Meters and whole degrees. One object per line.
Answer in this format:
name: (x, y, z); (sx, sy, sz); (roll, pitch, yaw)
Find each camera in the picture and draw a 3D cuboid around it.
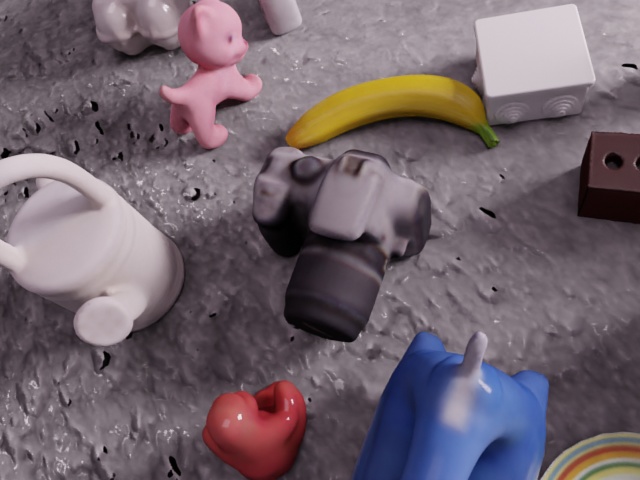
camera: (0.004, 0.002, 0.457); (0.142, 0.101, 0.137); (14, 70, 19)

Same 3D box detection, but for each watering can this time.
watering can: (-0.187, 0.004, 0.448); (0.172, 0.194, 0.101); (30, 76, 24)

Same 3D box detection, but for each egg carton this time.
egg carton: (-0.195, -0.283, 0.650); (0.107, 0.069, 0.150); (-5, 65, 11)

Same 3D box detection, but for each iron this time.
iron: (0.058, 0.178, 0.341); (0.118, 0.142, 0.258); (17, 71, 20)

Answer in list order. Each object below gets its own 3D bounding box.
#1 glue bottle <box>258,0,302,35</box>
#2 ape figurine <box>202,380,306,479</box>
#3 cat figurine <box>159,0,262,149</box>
glue bottle: (-0.064, -0.289, 0.564); (0.037, 0.173, 0.078); (-26, 63, 1)
ape figurine: (-0.052, 0.134, 0.415); (0.077, 0.092, 0.076); (-11, 64, 9)
cat figurine: (-0.112, -0.173, 0.554); (0.067, 0.118, 0.128); (23, 73, 22)
